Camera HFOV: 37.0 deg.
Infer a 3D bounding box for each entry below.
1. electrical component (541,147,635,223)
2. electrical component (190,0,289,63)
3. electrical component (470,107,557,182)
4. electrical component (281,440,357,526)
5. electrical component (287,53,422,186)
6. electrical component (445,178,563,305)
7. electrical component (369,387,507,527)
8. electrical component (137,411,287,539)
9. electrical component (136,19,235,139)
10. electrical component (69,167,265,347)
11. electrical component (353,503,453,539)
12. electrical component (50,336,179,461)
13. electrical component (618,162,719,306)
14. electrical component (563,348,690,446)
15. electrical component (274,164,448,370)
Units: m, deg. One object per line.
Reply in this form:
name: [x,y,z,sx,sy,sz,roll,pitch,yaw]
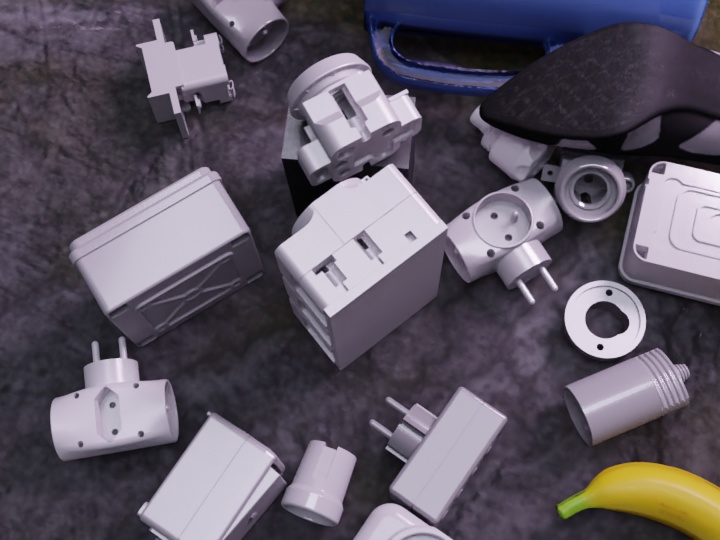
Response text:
electrical component: [0.161,-0.061,0.757,0.066,0.055,0.048,11,111,6]
electrical component: [-0.082,-0.212,0.828,0.079,0.043,0.077,-39,75,-11]
electrical component: [0.108,-0.096,0.783,0.062,0.043,0.043,42,78,15]
electrical component: [-0.026,0.141,0.713,0.040,0.040,0.046,18,67,8]
electrical component: [-0.009,-0.096,0.669,0.078,0.058,0.057,-28,75,-7]
electrical component: [0.108,-0.013,0.755,0.077,0.044,0.079,-29,73,-7]
electrical component: [0.043,0.114,0.714,0.076,0.047,0.083,34,76,12]
electrical component: [-0.095,0.151,0.700,0.061,0.061,0.096,32,76,12]
electrical component: [-0.130,-0.146,0.810,0.064,0.042,0.081,-14,72,-4]
electrical component: [-0.127,-0.006,0.729,0.109,0.108,0.056,-31,76,-8]
electrical component: [0.039,0.193,0.682,0.095,0.059,0.053,33,76,12]
electrical component: [-0.168,0.085,0.734,0.077,0.043,0.079,-10,72,-1]
electrical component: [0.243,-0.020,0.745,0.113,0.057,0.078,14,73,7]
electrical component: [0.183,0.083,0.721,0.081,0.043,0.043,-22,72,-5]
electrical component: [0.000,0.000,0.699,0.089,0.150,0.061,-37,76,-9]
